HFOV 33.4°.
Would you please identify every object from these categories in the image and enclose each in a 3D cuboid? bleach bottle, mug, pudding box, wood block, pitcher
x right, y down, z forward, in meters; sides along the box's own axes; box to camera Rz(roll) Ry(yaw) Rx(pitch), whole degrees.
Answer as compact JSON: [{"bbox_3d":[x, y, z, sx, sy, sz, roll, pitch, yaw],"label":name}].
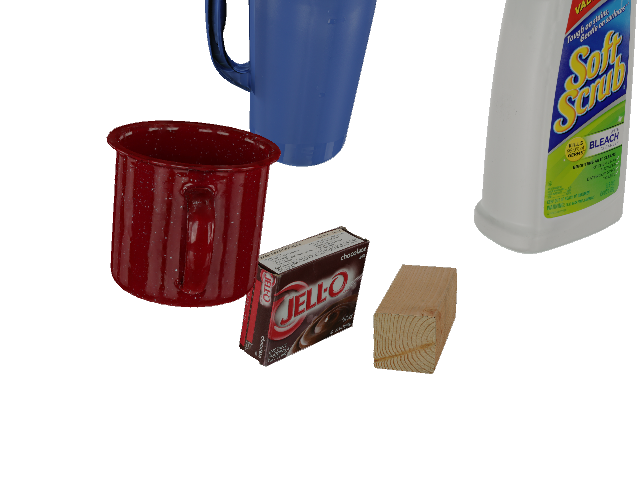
[{"bbox_3d":[0.150,-0.122,0.672,0.102,0.251,0.068,-18,31,-25],"label":"bleach bottle"},{"bbox_3d":[-0.069,-0.011,0.574,0.093,0.081,0.117,2,20,-15],"label":"mug"},{"bbox_3d":[-0.014,0.045,0.903,0.039,0.090,0.113,31,35,31],"label":"pudding box"},{"bbox_3d":[0.146,0.114,1.608,0.091,0.090,0.205,4,20,14],"label":"wood block"},{"bbox_3d":[-0.025,-0.195,1.101,0.149,0.243,0.144,30,50,19],"label":"pitcher"}]
